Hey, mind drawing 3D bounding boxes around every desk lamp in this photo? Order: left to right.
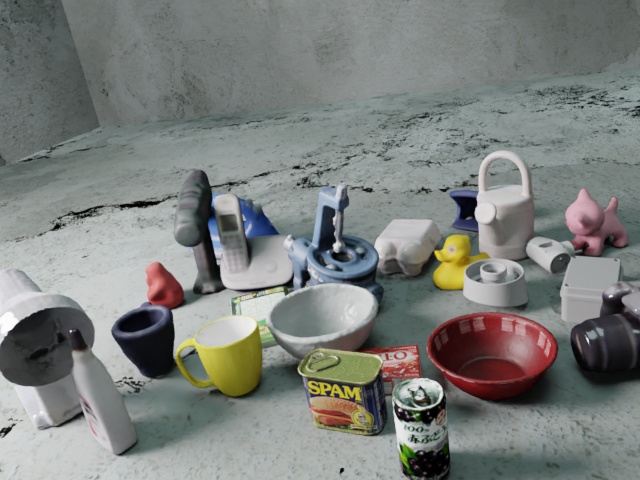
[{"bbox_3d":[-0.387,0.150,0.792,0.118,0.214,0.202,-26,28,-34],"label":"desk lamp"}]

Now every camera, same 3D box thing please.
[{"bbox_3d":[0.389,0.110,0.727,0.137,0.101,0.143,-9,23,0],"label":"camera"}]

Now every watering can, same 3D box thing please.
[{"bbox_3d":[0.336,-0.064,1.039,0.100,0.194,0.173,-2,24,18],"label":"watering can"}]

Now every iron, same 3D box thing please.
[{"bbox_3d":[-0.189,-0.040,1.259,0.257,0.142,0.119,3,26,27],"label":"iron"}]

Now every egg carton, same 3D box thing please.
[{"bbox_3d":[0.167,0.010,1.091,0.107,0.069,0.150,2,25,26],"label":"egg carton"}]

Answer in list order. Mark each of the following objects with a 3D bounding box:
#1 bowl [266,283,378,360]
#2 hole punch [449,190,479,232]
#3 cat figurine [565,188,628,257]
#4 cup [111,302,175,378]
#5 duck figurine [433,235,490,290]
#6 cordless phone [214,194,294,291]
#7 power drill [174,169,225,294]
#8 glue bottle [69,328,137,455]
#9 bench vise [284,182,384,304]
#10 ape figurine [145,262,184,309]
[{"bbox_3d":[0.007,0.134,0.855,0.167,0.075,0.167,-8,23,4],"label":"bowl"},{"bbox_3d":[0.333,-0.073,1.196,0.108,0.091,0.101,11,30,40],"label":"hole punch"},{"bbox_3d":[0.483,-0.036,1.013,0.128,0.118,0.067,-19,25,-22],"label":"cat figurine"},{"bbox_3d":[-0.263,0.155,0.885,0.092,0.095,0.117,-13,23,-8],"label":"cup"},{"bbox_3d":[0.244,0.031,0.989,0.104,0.086,0.077,-12,23,-7],"label":"duck figurine"},{"bbox_3d":[-0.125,0.000,1.082,0.147,0.185,0.094,-7,23,6],"label":"cordless phone"},{"bbox_3d":[-0.232,-0.013,1.123,0.075,0.209,0.229,-10,23,-1],"label":"power drill"},{"bbox_3d":[-0.283,0.185,0.721,0.077,0.173,0.037,11,30,40],"label":"glue bottle"},{"bbox_3d":[0.003,0.008,0.965,0.206,0.220,0.122,4,26,29],"label":"bench vise"},{"bbox_3d":[-0.300,0.083,1.076,0.076,0.092,0.078,1,25,25],"label":"ape figurine"}]
